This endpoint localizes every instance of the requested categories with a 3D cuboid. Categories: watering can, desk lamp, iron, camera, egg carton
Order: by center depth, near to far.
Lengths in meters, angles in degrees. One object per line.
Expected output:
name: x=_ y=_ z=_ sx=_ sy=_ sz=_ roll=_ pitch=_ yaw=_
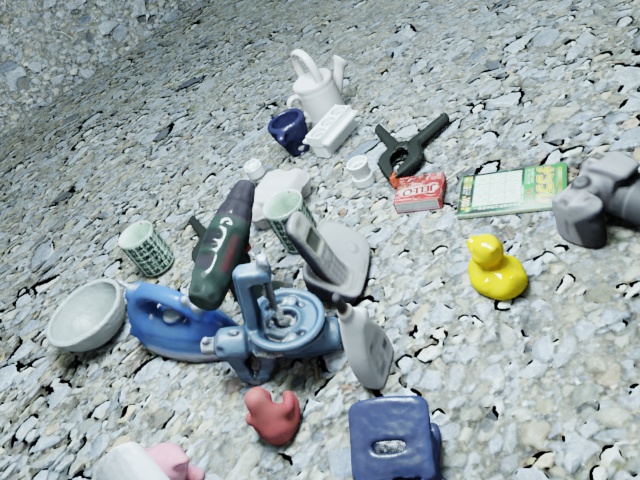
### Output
desk lamp: x=-0.162 y=0.332 z=0.658 sx=0.118 sy=0.214 sz=0.202 roll=-42 pitch=40 yaw=-16
camera: x=0.429 y=-0.059 z=0.818 sx=0.143 sy=0.101 sz=0.136 roll=-39 pitch=39 yaw=-13
iron: x=-0.244 y=0.127 z=0.996 sx=0.257 sy=0.142 sz=0.119 roll=5 pitch=49 yaw=35
egg carton: x=-0.085 y=-0.088 z=1.195 sx=0.107 sy=0.070 sz=0.150 roll=3 pitch=48 yaw=34
watering can: x=-0.009 y=-0.372 z=1.363 sx=0.100 sy=0.195 sz=0.173 roll=12 pitch=54 yaw=40

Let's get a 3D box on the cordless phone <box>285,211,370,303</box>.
cordless phone: x=0.009 y=0.003 z=0.941 sx=0.094 sy=0.185 sz=0.147 roll=-10 pitch=42 yaw=23

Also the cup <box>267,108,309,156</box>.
cup: x=-0.065 y=-0.236 z=1.327 sx=0.091 sy=0.095 sz=0.118 roll=-12 pitch=41 yaw=21

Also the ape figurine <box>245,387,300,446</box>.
ape figurine: x=-0.073 y=0.239 z=0.805 sx=0.077 sy=0.092 sz=0.076 roll=-17 pitch=40 yaw=15

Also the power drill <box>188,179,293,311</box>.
power drill: x=-0.127 y=0.043 z=0.962 sx=0.075 sy=0.209 sz=0.230 roll=-3 pitch=45 yaw=30

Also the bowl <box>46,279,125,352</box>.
bowl: x=-0.450 y=0.162 z=1.140 sx=0.167 sy=0.075 sz=0.167 roll=-17 pitch=40 yaw=15

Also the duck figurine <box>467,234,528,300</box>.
duck figurine: x=0.253 y=0.032 z=0.838 sx=0.077 sy=0.086 sz=0.104 roll=-33 pitch=38 yaw=-5

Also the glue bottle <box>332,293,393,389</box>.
glue bottle: x=0.053 y=0.129 z=0.783 sx=0.037 sy=0.174 sz=0.078 roll=-2 pitch=46 yaw=30

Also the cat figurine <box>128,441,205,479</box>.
cat figurine: x=-0.222 y=0.312 z=0.795 sx=0.127 sy=0.118 sz=0.067 roll=11 pitch=53 yaw=40

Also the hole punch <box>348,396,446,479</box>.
hole punch: x=0.091 y=0.250 z=0.691 sx=0.108 sy=0.091 sz=0.101 roll=-13 pitch=41 yaw=20

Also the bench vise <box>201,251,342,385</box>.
bench vise: x=-0.091 y=0.124 z=0.840 sx=0.207 sy=0.220 sz=0.121 roll=-30 pitch=38 yaw=-2
